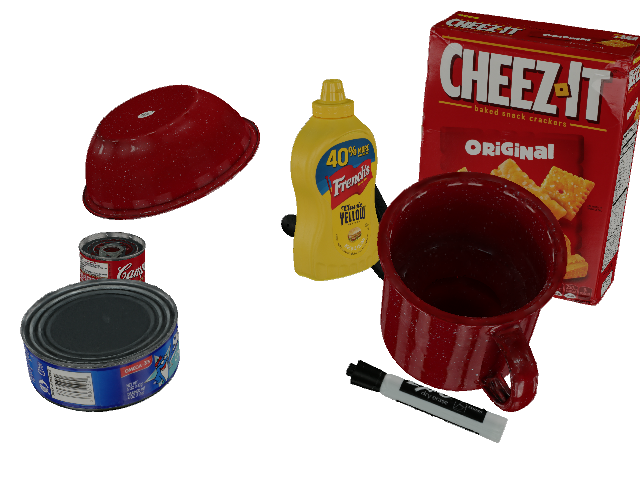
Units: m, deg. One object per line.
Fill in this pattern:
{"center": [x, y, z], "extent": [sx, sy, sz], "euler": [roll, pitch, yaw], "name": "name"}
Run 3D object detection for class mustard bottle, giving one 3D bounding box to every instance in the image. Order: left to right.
{"center": [0.015, -0.062, 1.049], "extent": [0.096, 0.192, 0.058], "euler": [-16, 22, -37], "name": "mustard bottle"}

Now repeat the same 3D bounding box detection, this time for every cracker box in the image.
{"center": [0.167, -0.066, 0.874], "extent": [0.164, 0.214, 0.072], "euler": [14, 28, 24], "name": "cracker box"}

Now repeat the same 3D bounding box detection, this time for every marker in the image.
{"center": [0.076, 0.116, 0.775], "extent": [0.121, 0.020, 0.020], "euler": [21, 5, 13], "name": "marker"}

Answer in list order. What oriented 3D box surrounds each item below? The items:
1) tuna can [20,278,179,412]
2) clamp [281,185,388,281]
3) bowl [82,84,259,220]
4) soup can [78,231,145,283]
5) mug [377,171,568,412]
{"center": [-0.122, 0.057, 0.596], "extent": [0.086, 0.034, 0.086], "euler": [0, 30, 0], "name": "tuna can"}
{"center": [0.067, 0.006, 1.243], "extent": [0.164, 0.036, 0.210], "euler": [-23, 53, -40], "name": "clamp"}
{"center": [-0.135, -0.084, 0.894], "extent": [0.162, 0.055, 0.162], "euler": [-15, 32, 9], "name": "bowl"}
{"center": [-0.217, 0.051, 1.115], "extent": [0.068, 0.102, 0.068], "euler": [3, 22, -2], "name": "soup can"}
{"center": [0.078, 0.034, 0.545], "extent": [0.093, 0.117, 0.081], "euler": [-19, -33, -14], "name": "mug"}
